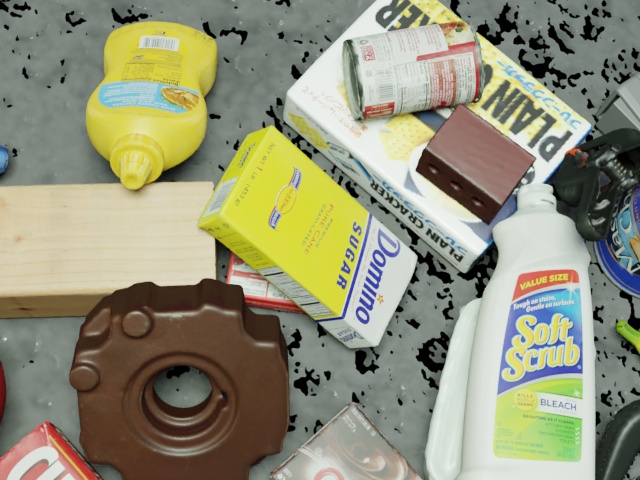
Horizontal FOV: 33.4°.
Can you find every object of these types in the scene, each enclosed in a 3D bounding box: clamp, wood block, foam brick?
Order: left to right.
[{"bbox_3d":[-0.186,0.010,0.861,0.206,0.091,0.090,-2,74,-5],"label":"wood block"},{"bbox_3d":[0.123,-0.061,0.851,0.078,0.053,0.051,37,77,7],"label":"foam brick"},{"bbox_3d":[0.230,-0.058,0.803,0.120,0.171,0.039,-32,104,9],"label":"clamp"},{"bbox_3d":[0.303,0.156,0.866,0.210,0.036,0.164,-46,106,-4],"label":"clamp"}]

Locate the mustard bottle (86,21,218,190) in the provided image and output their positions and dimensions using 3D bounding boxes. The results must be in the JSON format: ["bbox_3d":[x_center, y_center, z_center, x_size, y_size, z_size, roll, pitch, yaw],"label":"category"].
[{"bbox_3d":[-0.139,-0.107,0.868,0.096,0.058,0.191,5,41,-3],"label":"mustard bottle"}]

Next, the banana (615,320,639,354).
[{"bbox_3d":[0.348,0.068,0.898,0.197,0.037,0.069,-21,105,-10],"label":"banana"}]

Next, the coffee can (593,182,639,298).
[{"bbox_3d":[0.295,-0.015,0.873,0.102,0.140,0.103,1,74,-4],"label":"coffee can"}]

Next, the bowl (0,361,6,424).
[{"bbox_3d":[-0.298,0.104,0.820,0.162,0.055,0.162,8,113,20],"label":"bowl"}]

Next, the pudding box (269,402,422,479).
[{"bbox_3d":[0.028,0.201,0.846,0.090,0.039,0.113,-40,80,-13],"label":"pudding box"}]

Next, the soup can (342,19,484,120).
[{"bbox_3d":[0.074,-0.136,0.861,0.102,0.068,0.068,-10,75,-6],"label":"soup can"}]

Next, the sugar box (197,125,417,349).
[{"bbox_3d":[-0.005,0.001,0.851,0.176,0.048,0.093,39,62,-22],"label":"sugar box"}]

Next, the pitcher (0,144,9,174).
[{"bbox_3d":[-0.355,-0.095,0.801,0.149,0.243,0.145,-36,80,-6],"label":"pitcher"}]

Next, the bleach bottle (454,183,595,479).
[{"bbox_3d":[0.157,0.074,0.814,0.102,0.068,0.251,6,67,-4],"label":"bleach bottle"}]

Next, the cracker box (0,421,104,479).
[{"bbox_3d":[-0.231,0.267,0.793,0.213,0.072,0.164,-42,81,-14],"label":"cracker box"}]

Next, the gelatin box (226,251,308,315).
[{"bbox_3d":[-0.039,0.014,0.901,0.073,0.030,0.089,9,73,-3],"label":"gelatin box"}]
